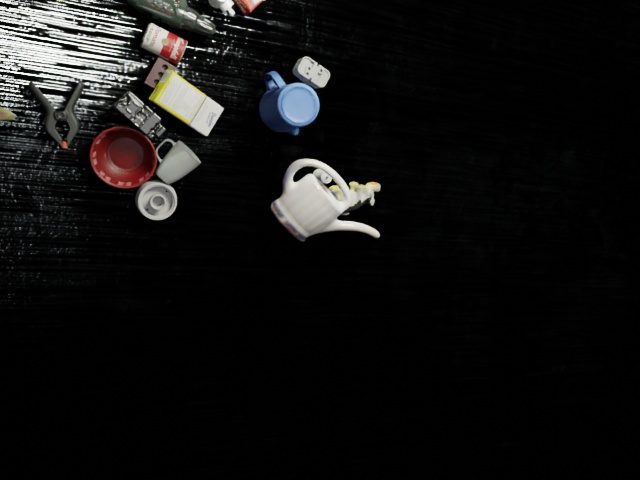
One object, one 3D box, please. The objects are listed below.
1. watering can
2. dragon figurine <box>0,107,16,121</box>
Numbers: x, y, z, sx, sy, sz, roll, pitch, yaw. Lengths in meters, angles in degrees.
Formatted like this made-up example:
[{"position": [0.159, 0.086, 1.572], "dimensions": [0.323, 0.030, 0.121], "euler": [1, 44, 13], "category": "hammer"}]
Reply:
[{"position": [0.005, -0.076, 1.505], "dimensions": [0.223, 0.106, 0.343], "euler": [-37, 112, 12], "category": "watering can"}, {"position": [-0.832, -0.387, 1.080], "dimensions": [0.406, 0.245, 0.122], "euler": [40, 89, -25], "category": "dragon figurine"}]
